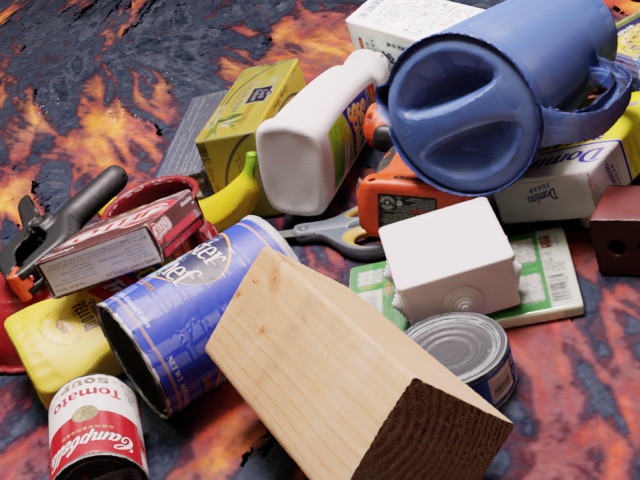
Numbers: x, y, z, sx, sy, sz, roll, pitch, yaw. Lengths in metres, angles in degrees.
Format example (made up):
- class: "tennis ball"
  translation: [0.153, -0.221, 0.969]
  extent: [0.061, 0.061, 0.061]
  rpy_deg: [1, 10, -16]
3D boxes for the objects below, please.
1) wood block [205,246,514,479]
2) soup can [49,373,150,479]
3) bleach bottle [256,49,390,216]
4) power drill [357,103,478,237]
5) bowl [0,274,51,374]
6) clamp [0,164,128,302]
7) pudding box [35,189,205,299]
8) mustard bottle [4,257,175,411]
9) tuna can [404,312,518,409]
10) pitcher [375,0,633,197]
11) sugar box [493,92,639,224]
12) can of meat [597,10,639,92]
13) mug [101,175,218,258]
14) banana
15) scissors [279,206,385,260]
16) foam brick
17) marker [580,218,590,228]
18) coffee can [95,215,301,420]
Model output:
- class: "wood block"
  translation: [0.016, 0.093, 0.692]
  extent: [0.090, 0.090, 0.206]
  rpy_deg: [-60, 34, 5]
- class: "soup can"
  translation: [-0.156, 0.148, 0.750]
  extent: [0.068, 0.068, 0.102]
  rpy_deg: [-20, 29, -4]
- class: "bleach bottle"
  translation: [0.018, -0.129, 1.061]
  extent: [0.068, 0.102, 0.250]
  rpy_deg: [8, 37, 20]
- class: "power drill"
  translation: [0.117, -0.068, 0.956]
  extent: [0.184, 0.057, 0.187]
  rpy_deg: [3, 32, 15]
- class: "bowl"
  translation: [-0.253, 0.051, 0.980]
  extent: [0.162, 0.055, 0.162]
  rpy_deg: [-14, 29, 8]
- class: "clamp"
  translation: [-0.255, -0.006, 0.980]
  extent: [0.120, 0.039, 0.171]
  rpy_deg: [-17, 29, 30]
- class: "pudding box"
  translation: [-0.161, 0.003, 0.873]
  extent: [0.114, 0.039, 0.090]
  rpy_deg: [-20, 13, 22]
- class: "mustard bottle"
  translation: [-0.160, 0.063, 0.899]
  extent: [0.191, 0.058, 0.096]
  rpy_deg: [-27, 49, -17]
- class: "tuna can"
  translation: [0.092, 0.088, 0.745]
  extent: [0.086, 0.034, 0.086]
  rpy_deg: [-13, 31, 8]
- class: "pitcher"
  translation: [0.174, -0.138, 0.899]
  extent: [0.145, 0.149, 0.242]
  rpy_deg: [-43, -4, 42]
- class: "sugar box"
  translation: [0.229, -0.074, 0.906]
  extent: [0.094, 0.048, 0.175]
  rpy_deg: [-4, 23, 43]
- class: "can of meat"
  translation: [0.320, -0.178, 1.043]
  extent: [0.102, 0.057, 0.084]
  rpy_deg: [-30, 33, -18]
- class: "mug"
  translation: [-0.132, 0.000, 0.970]
  extent: [0.117, 0.081, 0.093]
  rpy_deg: [6, 38, 37]
- class: "banana"
  translation: [-0.132, -0.031, 1.040]
  extent: [0.198, 0.069, 0.037]
  rpy_deg: [-14, 4, 24]
- class: "scissors"
  translation: [-0.006, 0.001, 0.964]
  extent: [0.202, 0.016, 0.096]
  rpy_deg: [-14, 28, 7]
- class: "foam brick"
  translation: [0.250, -0.007, 0.799]
  extent: [0.078, 0.053, 0.051]
  rpy_deg: [1, 34, 32]
- class: "marker"
  translation: [0.271, -0.036, 0.869]
  extent: [0.121, 0.020, 0.020]
  rpy_deg: [-17, 29, 3]
- class: "coffee can"
  translation: [-0.086, 0.058, 0.825]
  extent: [0.140, 0.103, 0.103]
  rpy_deg: [-31, 32, -21]
